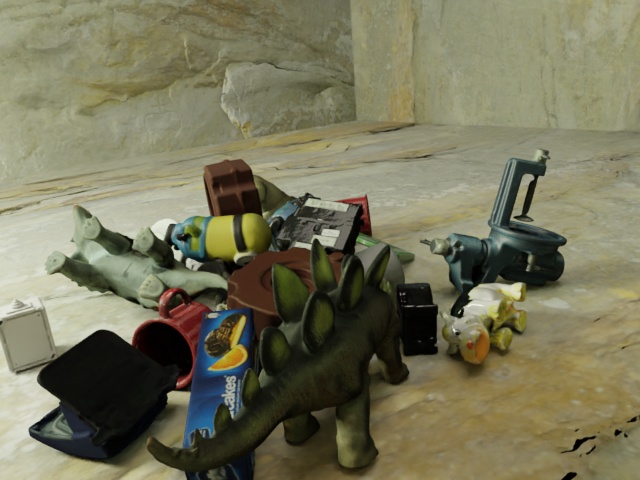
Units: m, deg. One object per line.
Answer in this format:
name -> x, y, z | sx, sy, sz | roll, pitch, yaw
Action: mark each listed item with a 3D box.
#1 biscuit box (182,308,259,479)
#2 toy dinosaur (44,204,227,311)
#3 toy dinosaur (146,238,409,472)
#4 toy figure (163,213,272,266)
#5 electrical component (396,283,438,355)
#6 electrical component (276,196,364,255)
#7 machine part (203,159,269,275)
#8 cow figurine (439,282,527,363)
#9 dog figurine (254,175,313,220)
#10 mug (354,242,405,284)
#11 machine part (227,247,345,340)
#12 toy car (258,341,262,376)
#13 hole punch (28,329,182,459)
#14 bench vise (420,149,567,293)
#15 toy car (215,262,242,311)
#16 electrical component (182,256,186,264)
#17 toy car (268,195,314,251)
biscuit box -> -0.098, 0.156, 0.559 | 0.063, 0.059, 0.203 | -4, 32, -3
toy dinosaur -> -0.287, 0.057, 0.880 | 0.405, 0.131, 0.192 | 20, -13, 21
toy dinosaur -> 0.004, 0.109, 0.527 | 0.105, 0.198, 0.471 | 0, 17, 23
toy figure -> -0.170, -0.005, 0.897 | 0.180, 0.089, 0.082 | 7, 26, 14
electrical component -> 0.130, 0.095, 0.733 | 0.048, 0.074, 0.119 | -3, 22, 1
electrical component -> -0.002, -0.003, 0.843 | 0.115, 0.058, 0.134 | 10, 50, 21
machine part -> -0.165, -0.047, 1.038 | 0.087, 0.201, 0.201 | -11, 19, -13
cow figurine -> 0.201, 0.103, 0.701 | 0.098, 0.068, 0.167 | 3, 15, 40
dog figurine -> -0.097, -0.098, 1.246 | 0.190, 0.172, 0.121 | -19, 33, -19
mug -> 0.064, 0.053, 0.866 | 0.107, 0.080, 0.110 | -22, 36, -17
machine part -> -0.035, 0.069, 0.711 | 0.179, 0.056, 0.179 | -2, 28, 1
toy car -> -0.059, 0.123, 0.722 | 0.089, 0.053, 0.202 | 10, 29, 25
hole punch -> -0.237, 0.178, 0.587 | 0.116, 0.092, 0.142 | 31, 23, 8
bench vise -> 0.289, -0.027, 0.838 | 0.224, 0.240, 0.129 | 12, 15, 1
toy car -> -0.117, 0.082, 0.871 | 0.074, 0.056, 0.202 | 1, 20, 3
electrical component -> -0.248, 0.038, 1.053 | 0.102, 0.045, 0.078 | -10, 20, -13
toy car -> -0.063, -0.016, 1.109 | 0.103, 0.109, 0.162 | -18, 15, 48
